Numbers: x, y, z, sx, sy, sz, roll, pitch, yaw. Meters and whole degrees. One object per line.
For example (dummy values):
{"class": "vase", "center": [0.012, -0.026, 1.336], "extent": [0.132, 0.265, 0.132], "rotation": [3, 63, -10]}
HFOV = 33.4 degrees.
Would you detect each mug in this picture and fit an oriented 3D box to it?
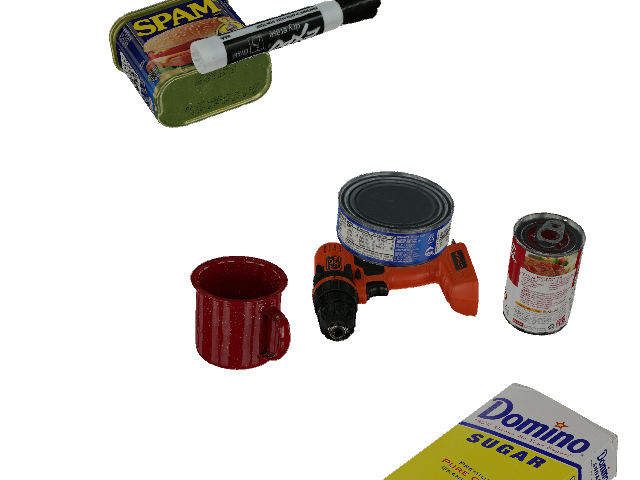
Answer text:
{"class": "mug", "center": [-0.071, 0.076, 1.030], "extent": [0.117, 0.081, 0.093], "rotation": [26, 33, 37]}

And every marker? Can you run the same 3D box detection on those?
{"class": "marker", "center": [-0.018, -0.124, 0.626], "extent": [0.121, 0.020, 0.020], "rotation": [-22, 8, -20]}

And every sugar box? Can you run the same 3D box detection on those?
{"class": "sugar box", "center": [0.110, 0.169, 0.719], "extent": [0.176, 0.048, 0.093], "rotation": [-32, 39, -29]}

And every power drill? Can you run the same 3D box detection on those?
{"class": "power drill", "center": [0.083, 0.055, 1.228], "extent": [0.187, 0.057, 0.184], "rotation": [-1, 28, -1]}

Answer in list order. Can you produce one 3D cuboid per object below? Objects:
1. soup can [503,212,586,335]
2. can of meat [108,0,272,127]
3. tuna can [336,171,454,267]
{"class": "soup can", "center": [0.216, 0.033, 1.039], "extent": [0.068, 0.102, 0.068], "rotation": [0, 37, 0]}
{"class": "can of meat", "center": [-0.098, -0.140, 0.820], "extent": [0.102, 0.084, 0.057], "rotation": [-23, -37, -19]}
{"class": "tuna can", "center": [0.055, -0.016, 0.792], "extent": [0.086, 0.034, 0.086], "rotation": [3, 33, -2]}
